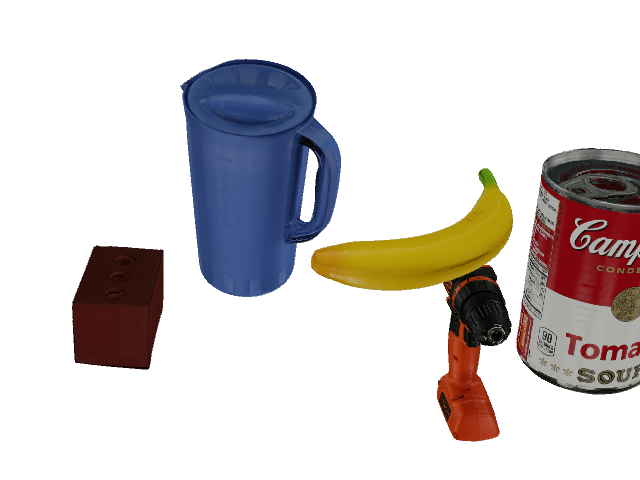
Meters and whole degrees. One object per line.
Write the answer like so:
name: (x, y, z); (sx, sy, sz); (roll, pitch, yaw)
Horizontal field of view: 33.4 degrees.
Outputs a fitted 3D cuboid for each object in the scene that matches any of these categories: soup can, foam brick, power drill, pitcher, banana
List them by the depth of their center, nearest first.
soup can: (0.135, 0.015, 0.519); (0.068, 0.102, 0.068); (2, 27, -1)
foam brick: (-0.140, 0.046, 0.747); (0.053, 0.051, 0.078); (4, 29, -3)
banana: (0.083, 0.002, 0.788); (0.197, 0.037, 0.070); (-24, 47, -38)
pitcher: (-0.067, -0.054, 1.125); (0.145, 0.243, 0.149); (-7, 43, -12)
power drill: (0.164, 0.118, 1.145); (0.057, 0.188, 0.184); (-2, 24, -3)
